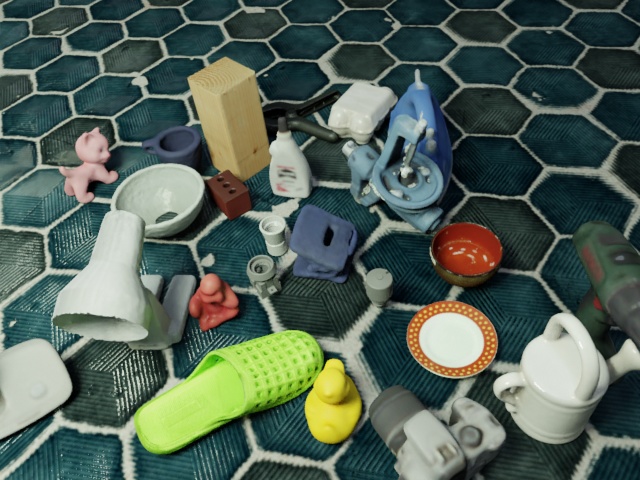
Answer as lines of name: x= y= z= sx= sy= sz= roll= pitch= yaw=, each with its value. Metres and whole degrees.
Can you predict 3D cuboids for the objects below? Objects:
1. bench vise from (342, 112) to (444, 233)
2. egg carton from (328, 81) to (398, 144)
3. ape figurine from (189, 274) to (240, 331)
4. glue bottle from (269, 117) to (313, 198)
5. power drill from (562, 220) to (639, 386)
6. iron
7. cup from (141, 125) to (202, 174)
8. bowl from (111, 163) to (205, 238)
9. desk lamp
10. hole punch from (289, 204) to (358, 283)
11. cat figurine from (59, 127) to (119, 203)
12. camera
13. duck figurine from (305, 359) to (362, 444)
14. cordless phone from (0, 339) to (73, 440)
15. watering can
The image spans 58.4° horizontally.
bench vise: x=0.113 y=-0.125 z=0.956 sx=0.206 sy=0.220 sz=0.122 roll=18 pitch=53 yaw=21
egg carton: x=0.089 y=-0.267 z=1.187 sx=0.107 sy=0.069 sz=0.150 roll=21 pitch=54 yaw=23
ape figurine: x=-0.163 y=0.088 z=0.882 sx=0.077 sy=0.092 sz=0.076 roll=9 pitch=50 yaw=14
glue bottle: x=-0.058 y=-0.149 z=1.027 sx=0.078 sy=0.173 sz=0.037 roll=4 pitch=49 yaw=10
power drill: x=0.373 y=0.098 z=0.737 sx=0.075 sy=0.209 sz=0.229 roll=-3 pitch=48 yaw=3
iron: x=0.194 y=-0.194 z=1.061 sx=0.118 sy=0.142 sz=0.258 roll=-5 pitch=48 yaw=2
cup: x=-0.279 y=-0.159 z=1.113 sx=0.117 sy=0.095 sz=0.091 roll=-2 pitch=48 yaw=5
bowl: x=-0.284 y=-0.059 z=1.038 sx=0.167 sy=0.075 sz=0.167 roll=-3 pitch=48 yaw=4
desk lamp: x=-0.274 y=0.075 z=0.824 sx=0.118 sy=0.214 sz=0.203 roll=0 pitch=48 yaw=6
hole punch: x=0.009 y=0.003 z=0.940 sx=0.101 sy=0.091 sz=0.109 roll=7 pitch=50 yaw=13
cat figurine: x=-0.452 y=-0.156 z=1.113 sx=0.067 sy=0.118 sz=0.128 roll=21 pitch=54 yaw=23
camera: x=0.135 y=0.236 z=0.712 sx=0.143 sy=0.101 sz=0.136 roll=-28 pitch=51 yaw=-18
duck figurine: x=0.016 y=0.209 z=0.759 sx=0.077 sy=0.086 sz=0.104 roll=3 pitch=49 yaw=9
cordless phone: x=-0.436 y=0.177 z=0.769 sx=0.148 sy=0.185 sz=0.094 roll=-31 pitch=52 yaw=-20
watering can: x=0.302 y=0.160 z=0.699 sx=0.173 sy=0.194 sz=0.100 roll=-26 pitch=51 yaw=-16
